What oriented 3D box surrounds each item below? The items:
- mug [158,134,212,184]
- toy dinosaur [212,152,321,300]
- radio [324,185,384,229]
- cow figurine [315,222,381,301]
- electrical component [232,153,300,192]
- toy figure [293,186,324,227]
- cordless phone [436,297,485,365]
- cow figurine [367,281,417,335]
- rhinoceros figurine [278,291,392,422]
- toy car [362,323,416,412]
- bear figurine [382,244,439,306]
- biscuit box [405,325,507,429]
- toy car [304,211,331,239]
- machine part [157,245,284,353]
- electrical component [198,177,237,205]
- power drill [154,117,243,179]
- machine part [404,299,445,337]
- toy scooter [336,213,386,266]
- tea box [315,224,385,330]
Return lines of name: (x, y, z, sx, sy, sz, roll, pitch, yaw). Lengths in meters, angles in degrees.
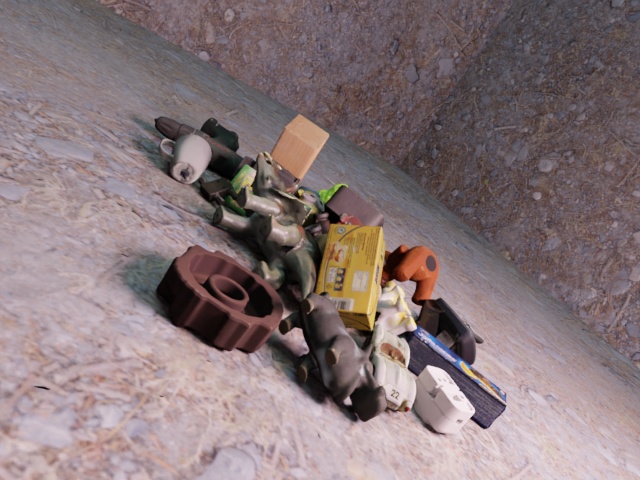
mug: (-0.283, -0.170, 1.117, 0.109, 0.081, 0.107, 31, 25, -22)
toy dinosaur: (-0.065, 0.002, 0.989, 0.192, 0.131, 0.405, 13, 34, -43)
radio: (0.085, -0.043, 1.324, 0.131, 0.073, 0.229, 39, -6, 11)
cow figurine: (0.047, 0.053, 1.013, 0.085, 0.127, 0.195, 47, 4, -47)
electrical component: (-0.129, -0.129, 1.221, 0.134, 0.115, 0.058, 34, 4, -2)
toy figure: (-0.035, -0.082, 1.338, 0.082, 0.089, 0.180, 14, 12, -11)
cordless phone: (0.313, 0.214, 1.164, 0.184, 0.088, 0.147, 28, 17, -35)
cow figurine: (0.123, 0.134, 1.031, 0.167, 0.098, 0.068, -84, 148, -78)
rhinoceros figurine: (0.022, 0.160, 0.744, 0.112, 0.073, 0.190, 7, 45, -54)
toy car: (0.109, 0.200, 0.856, 0.073, 0.056, 0.202, 32, 16, -6)
bear figurine: (0.170, 0.073, 1.233, 0.120, 0.196, 0.132, 52, 52, -24)
biscuit box: (0.234, 0.242, 0.964, 0.203, 0.062, 0.059, 38, 16, 11)
toy car: (-0.002, -0.004, 1.183, 0.053, 0.089, 0.202, -9, 14, 12)
machine part: (-0.133, 0.080, 0.739, 0.179, 0.056, 0.179, 32, 16, -10)
electrical component: (-0.212, -0.106, 1.117, 0.063, 0.021, 0.094, -24, 51, -32)
power drill: (-0.284, -0.249, 1.339, 0.232, 0.086, 0.207, 32, 13, -11)
machine part: (0.209, 0.169, 1.072, 0.084, 0.039, 0.139, 48, 39, -9)
toy scooter: (0.070, 0.007, 1.153, 0.135, 0.075, 0.184, 57, -14, -3)
tea box: (0.052, 0.060, 0.911, 0.098, 0.169, 0.068, 5, -33, 16)
